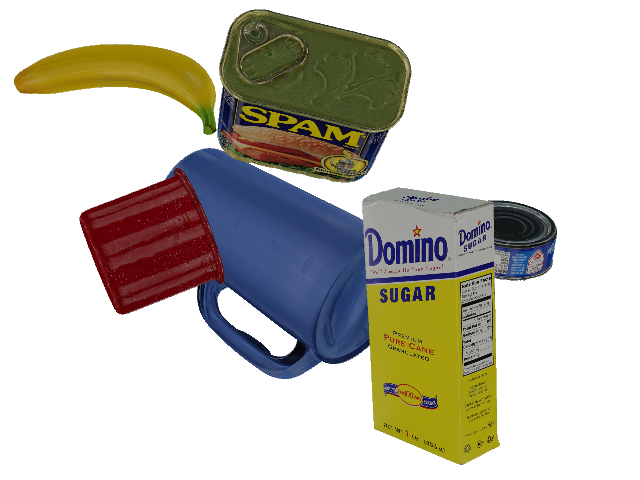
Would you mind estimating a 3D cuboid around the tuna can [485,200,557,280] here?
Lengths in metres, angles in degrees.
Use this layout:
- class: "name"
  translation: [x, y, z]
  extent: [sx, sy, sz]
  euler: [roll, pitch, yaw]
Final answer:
- class: "tuna can"
  translation: [0.160, -0.002, 0.921]
  extent: [0.086, 0.034, 0.086]
  euler: [2, 29, -2]

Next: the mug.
- class: "mug"
  translation: [-0.130, 0.000, 0.796]
  extent: [0.081, 0.093, 0.117]
  euler: [-22, 22, -13]

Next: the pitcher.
- class: "pitcher"
  translation: [-0.050, 0.013, 1.023]
  extent: [0.243, 0.145, 0.148]
  euler: [31, 32, 31]

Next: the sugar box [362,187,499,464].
- class: "sugar box"
  translation: [0.075, 0.056, 0.739]
  extent: [0.048, 0.176, 0.094]
  euler: [-17, 18, -36]

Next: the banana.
- class: "banana"
  translation: [-0.168, -0.141, 0.920]
  extent: [0.198, 0.069, 0.037]
  euler: [13, -41, 19]

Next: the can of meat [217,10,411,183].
- class: "can of meat"
  translation: [-0.008, -0.078, 0.609]
  extent: [0.102, 0.057, 0.084]
  euler: [13, -21, -4]
